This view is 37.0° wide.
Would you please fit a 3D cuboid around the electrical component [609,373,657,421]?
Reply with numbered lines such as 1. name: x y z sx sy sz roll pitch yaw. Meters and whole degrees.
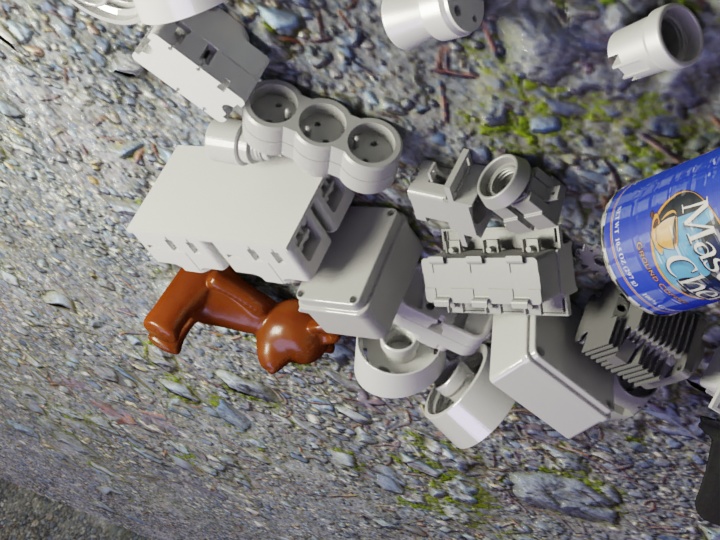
1. electrical component: 0.242 0.110 1.060 0.079 0.043 0.077 25 153 0

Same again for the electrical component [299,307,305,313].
1. electrical component: -0.029 0.036 1.163 0.065 0.044 0.044 21 153 -2

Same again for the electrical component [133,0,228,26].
1. electrical component: -0.115 -0.209 0.744 0.099 0.099 0.064 9 143 29

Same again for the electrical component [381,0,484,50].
1. electrical component: 0.049 -0.174 0.720 0.055 0.045 0.045 -3 141 43

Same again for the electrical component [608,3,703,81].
1. electrical component: 0.184 -0.141 0.673 0.040 0.040 0.046 37 156 -22

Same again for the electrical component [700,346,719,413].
1. electrical component: 0.365 0.112 0.936 0.121 0.078 0.063 30 174 -9

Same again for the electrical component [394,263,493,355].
1. electrical component: 0.082 0.041 1.063 0.095 0.053 0.059 25 153 1

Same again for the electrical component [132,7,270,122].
1. electrical component: -0.125 -0.172 0.859 0.089 0.055 0.050 36 151 -19

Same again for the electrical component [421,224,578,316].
1. electrical component: 0.119 0.003 0.941 0.121 0.063 0.078 0 103 40

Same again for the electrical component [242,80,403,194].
1. electrical component: -0.034 -0.103 0.908 0.138 0.052 0.073 23 153 6

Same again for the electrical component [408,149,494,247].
1. electrical component: 0.077 -0.062 0.900 0.064 0.042 0.081 15 151 27

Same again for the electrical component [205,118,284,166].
1. electrical component: -0.102 -0.113 0.962 0.078 0.040 0.040 12 150 24

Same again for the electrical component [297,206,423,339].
1. electrical component: 0.000 0.000 0.996 0.078 0.113 0.057 5 150 34

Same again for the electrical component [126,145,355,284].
1. electrical component: -0.109 -0.053 1.002 0.186 0.105 0.060 7 148 32

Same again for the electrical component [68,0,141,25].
1. electrical component: -0.192 -0.232 0.804 0.108 0.060 0.108 20 152 11

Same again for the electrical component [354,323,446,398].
1. electrical component: 0.041 0.086 1.132 0.099 0.099 0.064 17 146 16

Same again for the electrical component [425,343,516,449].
1. electrical component: 0.114 0.127 1.135 0.060 0.108 0.108 39 151 -12

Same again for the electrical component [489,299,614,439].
1. electrical component: 0.175 0.079 0.982 0.109 0.108 0.056 36 127 -21

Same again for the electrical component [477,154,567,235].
1. electrical component: 0.127 -0.061 0.856 0.055 0.048 0.066 33 153 -31
